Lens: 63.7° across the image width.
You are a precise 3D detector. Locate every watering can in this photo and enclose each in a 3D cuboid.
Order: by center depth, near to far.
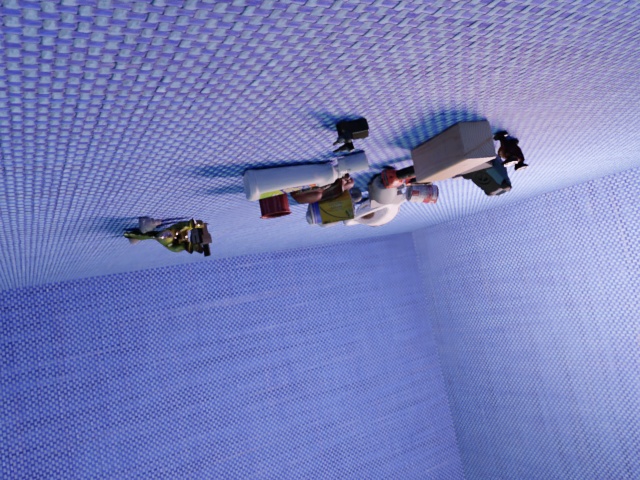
[{"bbox_3d":[0.258,-0.128,2.003,0.345,0.105,0.224,-23,171,18],"label":"watering can"}]

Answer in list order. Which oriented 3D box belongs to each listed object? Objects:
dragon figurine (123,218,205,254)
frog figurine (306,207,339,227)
[{"bbox_3d":[-0.525,-0.008,1.690,0.242,0.123,0.409,-3,176,11],"label":"dragon figurine"},{"bbox_3d":[0.005,-0.090,1.784,0.139,0.123,0.157,-29,174,-35],"label":"frog figurine"}]
